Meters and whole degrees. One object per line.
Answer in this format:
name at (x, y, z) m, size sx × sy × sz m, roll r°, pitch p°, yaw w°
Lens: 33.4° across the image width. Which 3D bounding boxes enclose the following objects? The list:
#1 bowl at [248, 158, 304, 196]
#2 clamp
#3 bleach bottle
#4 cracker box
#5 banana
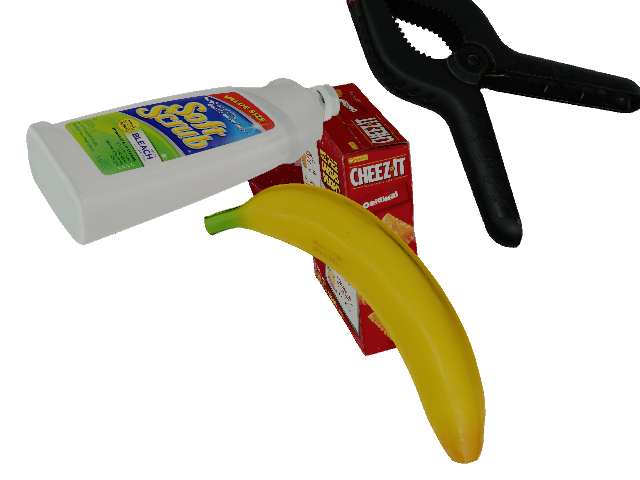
bowl at (-0.015, -0.056, 1.246) m, size 0.162 × 0.055 × 0.162 m, roll 6°, pitch 27°, yaw -3°
clamp at (0.094, -0.101, 0.703) m, size 0.210 × 0.164 × 0.036 m, roll 35°, pitch -29°, yaw 5°
bleach bottle at (-0.099, -0.082, 0.861) m, size 0.250 × 0.103 × 0.068 m, roll -23°, pitch -34°, yaw -27°
cracker box at (0.038, -0.024, 1.031) m, size 0.072 × 0.214 × 0.164 m, roll -13°, pitch 30°, yaw -12°
banana at (0.029, 0.031, 0.578) m, size 0.198 × 0.070 × 0.037 m, roll 43°, pitch 24°, yaw 7°
